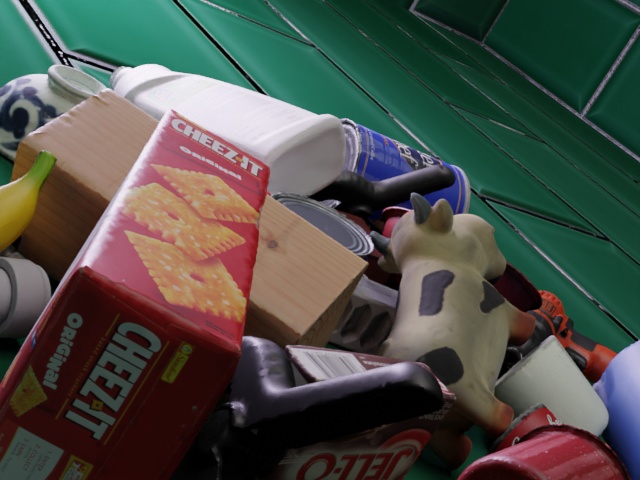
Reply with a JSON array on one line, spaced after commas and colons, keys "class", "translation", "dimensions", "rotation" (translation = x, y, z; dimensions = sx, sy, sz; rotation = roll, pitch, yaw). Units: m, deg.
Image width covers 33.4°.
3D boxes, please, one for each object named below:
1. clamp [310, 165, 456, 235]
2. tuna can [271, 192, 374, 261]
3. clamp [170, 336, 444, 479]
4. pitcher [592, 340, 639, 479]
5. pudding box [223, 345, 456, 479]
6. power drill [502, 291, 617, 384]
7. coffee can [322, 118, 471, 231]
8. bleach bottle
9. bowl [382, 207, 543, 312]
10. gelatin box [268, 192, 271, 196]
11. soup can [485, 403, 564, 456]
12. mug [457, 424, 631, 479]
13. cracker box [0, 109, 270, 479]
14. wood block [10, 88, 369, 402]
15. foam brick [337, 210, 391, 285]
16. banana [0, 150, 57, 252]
[{"class": "clamp", "translation": [0.041, -0.035, 0.982], "dimensions": [0.171, 0.120, 0.039], "rotation": [14, 28, -31]}, {"class": "tuna can", "translation": [-0.005, 0.001, 0.791], "dimensions": [0.086, 0.034, 0.086], "rotation": [24, 20, -10]}, {"class": "clamp", "translation": [-0.030, 0.093, 0.512], "dimensions": [0.036, 0.164, 0.210], "rotation": [39, 4, -27]}, {"class": "pitcher", "translation": [0.309, 0.182, 0.802], "dimensions": [0.145, 0.149, 0.243], "rotation": [46, 17, -19]}, {"class": "pudding box", "translation": [0.010, 0.108, 0.600], "dimensions": [0.113, 0.090, 0.039], "rotation": [15, 23, -39]}, {"class": "power drill", "translation": [0.251, 0.122, 0.986], "dimensions": [0.188, 0.057, 0.184], "rotation": [35, 21, 11]}, {"class": "coffee can", "translation": [0.065, -0.049, 1.070], "dimensions": [0.140, 0.103, 0.103], "rotation": [20, 21, -28]}, {"class": "bleach bottle", "translation": [-0.100, -0.110, 0.971], "dimensions": [0.102, 0.068, 0.251], "rotation": [-30, 44, -35]}, {"class": "bowl", "translation": [0.110, 0.038, 0.933], "dimensions": [0.162, 0.055, 0.162], "rotation": [31, -11, 6]}, {"class": "gelatin box", "translation": [-0.086, -0.032, 0.771], "dimensions": [0.073, 0.030, 0.089], "rotation": [33, 24, 8]}, {"class": "soup can", "translation": [0.166, 0.169, 0.717], "dimensions": [0.102, 0.068, 0.068], "rotation": [41, 21, 29]}, {"class": "mug", "translation": [0.135, 0.175, 0.642], "dimensions": [0.081, 0.093, 0.117], "rotation": [-3, 70, -51]}, {"class": "cracker box", "translation": [-0.091, 0.049, 0.478], "dimensions": [0.072, 0.164, 0.213], "rotation": [30, 19, -10]}, {"class": "wood block", "translation": [-0.088, 0.006, 0.671], "dimensions": [0.206, 0.090, 0.090], "rotation": [34, 42, 10]}, {"class": "foam brick", "translation": [0.019, 0.014, 0.917], "dimensions": [0.052, 0.051, 0.078], "rotation": [17, 23, -32]}, {"class": "banana", "translation": [-0.240, -0.015, 0.574], "dimensions": [0.197, 0.037, 0.069], "rotation": [0, 74, -31]}]
